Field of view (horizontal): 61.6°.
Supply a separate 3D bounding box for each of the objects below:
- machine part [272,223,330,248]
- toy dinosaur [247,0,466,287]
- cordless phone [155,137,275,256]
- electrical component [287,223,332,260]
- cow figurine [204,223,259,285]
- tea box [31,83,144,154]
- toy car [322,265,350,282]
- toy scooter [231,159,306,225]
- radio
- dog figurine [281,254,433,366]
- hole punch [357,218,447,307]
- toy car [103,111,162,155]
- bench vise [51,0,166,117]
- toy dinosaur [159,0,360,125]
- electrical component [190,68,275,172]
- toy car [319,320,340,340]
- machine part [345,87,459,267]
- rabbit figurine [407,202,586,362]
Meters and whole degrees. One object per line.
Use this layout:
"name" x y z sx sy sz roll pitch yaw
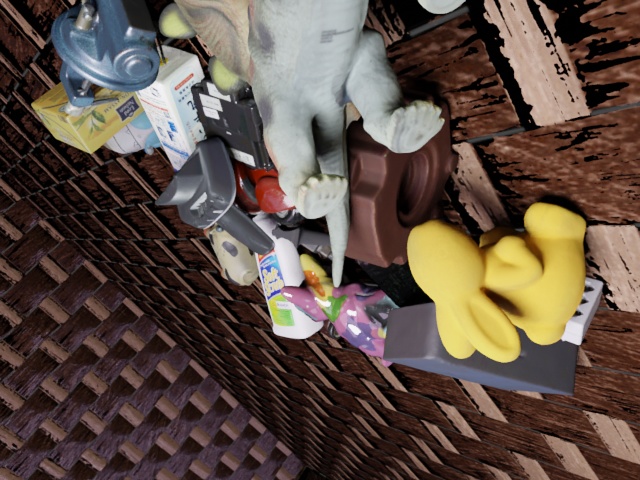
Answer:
"machine part" -0.002 -0.002 0.803 0.139 0.039 0.084 10 -179 -1
"toy dinosaur" 0.002 -0.155 0.378 0.404 0.131 0.192 107 147 -43
"cordless phone" -0.127 -0.045 0.767 0.184 0.089 0.146 40 147 -15
"electrical component" -0.013 -0.008 0.877 0.102 0.045 0.078 34 -178 15
"cow figurine" -0.168 0.000 1.019 0.127 0.085 0.194 28 139 56
"tea box" -0.319 -0.213 0.794 0.098 0.169 0.068 24 151 32
"toy car" 0.051 0.114 0.974 0.201 0.056 0.073 48 159 -15
"toy scooter" -0.091 -0.093 0.804 0.184 0.075 0.135 4 122 44
"radio" 0.204 0.144 0.699 0.229 0.073 0.131 19 162 -20
"dog figurine" 0.054 0.097 0.840 0.219 0.108 0.191 30 149 -4
"hole punch" 0.125 0.010 0.695 0.116 0.092 0.142 -31 108 31
"toy car" -0.333 -0.201 0.913 0.162 0.103 0.109 20 148 30
"bench vise" -0.265 -0.248 0.635 0.240 0.129 0.223 -41 76 41
"toy dinosaur" -0.042 -0.196 0.549 0.471 0.105 0.199 45 162 -24
"electrical component" -0.105 -0.167 0.710 0.115 0.058 0.134 23 143 26
"toy car" -0.013 0.118 1.066 0.089 0.053 0.202 10 138 53
"machine part" 0.077 -0.060 0.534 0.056 0.179 0.179 20 149 32
"rabbit figurine" 0.162 0.038 0.539 0.173 0.162 0.122 15 168 -20
